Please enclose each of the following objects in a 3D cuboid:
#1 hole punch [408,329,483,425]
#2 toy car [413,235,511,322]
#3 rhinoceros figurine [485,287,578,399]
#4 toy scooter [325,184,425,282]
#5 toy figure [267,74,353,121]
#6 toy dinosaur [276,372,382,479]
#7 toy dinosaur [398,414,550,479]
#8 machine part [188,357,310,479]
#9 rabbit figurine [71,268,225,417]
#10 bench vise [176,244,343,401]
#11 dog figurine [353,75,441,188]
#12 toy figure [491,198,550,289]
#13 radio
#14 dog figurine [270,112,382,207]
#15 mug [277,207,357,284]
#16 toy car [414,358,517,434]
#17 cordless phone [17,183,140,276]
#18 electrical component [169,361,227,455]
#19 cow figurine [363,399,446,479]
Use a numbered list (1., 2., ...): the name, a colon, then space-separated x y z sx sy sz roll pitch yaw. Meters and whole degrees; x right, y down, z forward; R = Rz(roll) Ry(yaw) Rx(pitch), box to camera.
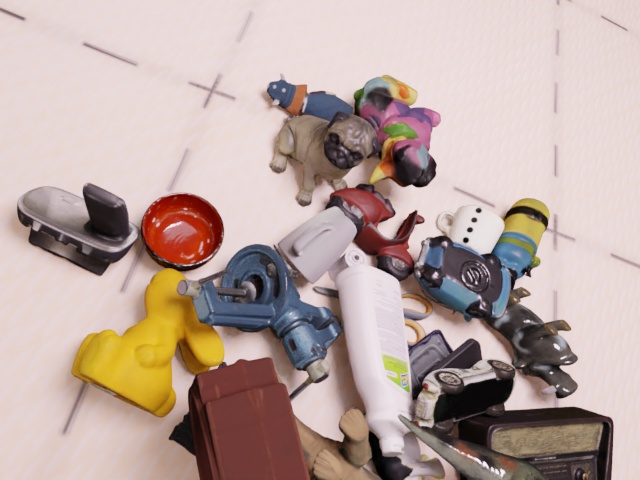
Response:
1. hole punch: 0.182 0.207 0.809 0.142 0.092 0.115 -30 113 -32
2. toy car: 0.215 0.068 0.863 0.162 0.103 0.109 24 60 -6
3. rhinoceros figurine: 0.342 0.166 0.868 0.190 0.112 0.073 51 31 20
4. toy scooter: 0.102 -0.029 0.881 0.184 0.075 0.135 46 60 1
5. toy figure: -0.020 -0.235 0.937 0.154 0.057 0.064 19 56 -6
6. toy dinosaur: 0.078 0.345 0.633 0.105 0.198 0.471 -36 83 -31
7. toy dinosaur: 0.253 0.362 0.670 0.192 0.131 0.404 -24 93 -29
8. machine part: -0.078 0.234 0.556 0.087 0.201 0.201 -9 71 -21
9. rabbit figurine: -0.200 0.121 0.674 0.162 0.122 0.173 27 59 -13
10. bench vise: -0.081 0.093 0.705 0.240 0.129 0.224 17 47 -53
11. dog figurine: 0.116 -0.173 0.886 0.191 0.108 0.219 40 34 -2
12. toy figure: 0.354 0.004 0.952 0.082 0.089 0.180 40 57 -6
13. radio: 0.317 0.320 0.788 0.229 0.073 0.131 3 87 -19
14. dog figurine: 0.007 -0.164 0.838 0.121 0.190 0.172 -34 81 -29
15. mug: -0.002 -0.002 0.790 0.107 0.109 0.081 -42 68 -4
16. toy car: 0.200 0.208 0.734 0.201 0.056 0.073 0 106 -37
17. cordless phone: -0.304 -0.036 0.667 0.146 0.184 0.089 27 65 -8
18. electrical component: -0.107 0.241 0.692 0.134 0.058 0.115 34 62 -3
19. cow figurine: 0.115 0.314 0.735 0.098 0.068 0.167 -8 66 -17
